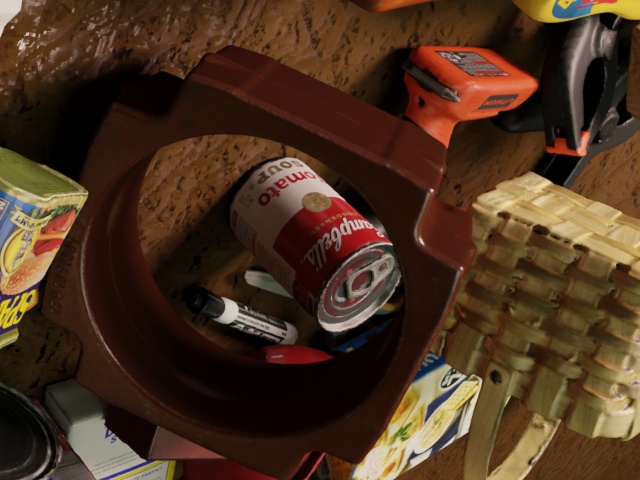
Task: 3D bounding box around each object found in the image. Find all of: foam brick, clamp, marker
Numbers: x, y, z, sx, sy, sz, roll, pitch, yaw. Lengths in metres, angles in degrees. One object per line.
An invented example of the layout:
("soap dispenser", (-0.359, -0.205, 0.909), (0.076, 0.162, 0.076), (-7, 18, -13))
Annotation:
("foam brick", (-0.087, 0.106, 0.674), (0.078, 0.053, 0.051), (12, 101, -45))
("clamp", (0.196, -0.146, 0.761), (0.120, 0.039, 0.171), (-4, 105, -42))
("marker", (-0.055, 0.055, 0.755), (0.020, 0.020, 0.121), (-51, 145, 7))
("clamp", (0.222, -0.090, 0.883), (0.209, 0.036, 0.164), (-33, 143, -19))

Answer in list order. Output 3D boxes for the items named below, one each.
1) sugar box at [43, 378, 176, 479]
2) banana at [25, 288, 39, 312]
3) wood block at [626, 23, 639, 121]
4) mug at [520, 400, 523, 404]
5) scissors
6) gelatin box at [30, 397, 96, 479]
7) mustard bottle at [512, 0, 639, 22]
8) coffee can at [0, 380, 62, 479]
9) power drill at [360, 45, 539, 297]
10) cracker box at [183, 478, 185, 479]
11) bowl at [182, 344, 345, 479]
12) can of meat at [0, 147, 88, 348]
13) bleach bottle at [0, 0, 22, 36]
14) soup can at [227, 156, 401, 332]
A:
("sugar box", (-0.150, 0.164, 0.744), (0.093, 0.048, 0.176), (-14, 131, -38))
("banana", (-0.236, 0.072, 0.543), (0.197, 0.069, 0.037), (-46, -173, -19))
("wood block", (0.331, -0.156, 0.780), (0.206, 0.091, 0.090), (-36, 145, -15))
("mug", (0.253, 0.133, 1.101), (0.117, 0.082, 0.093), (-39, 145, -11))
("scissors", (0.000, 0.059, 0.819), (0.201, 0.016, 0.096), (-1, 126, -46))
("gelatin box", (-0.176, 0.155, 0.666), (0.030, 0.089, 0.073), (-9, 131, -45))
("mustard bottle", (0.164, -0.178, 0.648), (0.191, 0.058, 0.096), (-11, 144, -36))
("coffee can", (-0.223, 0.158, 0.608), (0.102, 0.103, 0.140), (7, 119, -50))
("power drill", (0.082, -0.044, 0.764), (0.184, 0.057, 0.188), (-11, 132, -51))
("cracker box", (-0.050, 0.283, 0.818), (0.164, 0.214, 0.072), (-48, 147, 3))
("bowl", (-0.049, 0.129, 0.758), (0.055, 0.162, 0.162), (41, 93, -17))
("can of meat", (-0.157, 0.003, 0.492), (0.084, 0.057, 0.102), (-61, 180, 4))
("bleach bottle", (-0.200, -0.061, 0.447), (0.102, 0.068, 0.251), (14, 112, -55))
("soup can", (-0.004, 0.001, 0.679), (0.068, 0.102, 0.068), (-27, 142, -24))
